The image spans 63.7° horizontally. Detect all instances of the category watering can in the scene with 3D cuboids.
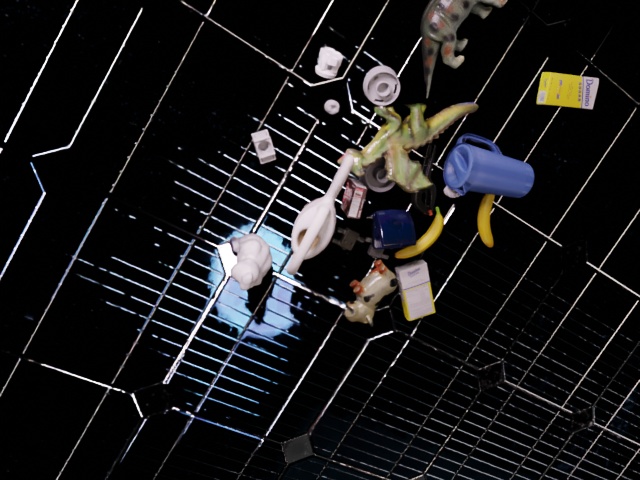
[{"bbox_3d":[0.004,-0.068,1.346,0.104,0.226,0.345,28,99,-3],"label":"watering can"}]

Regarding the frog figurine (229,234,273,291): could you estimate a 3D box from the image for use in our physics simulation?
[{"bbox_3d":[-0.179,0.061,1.366,0.123,0.161,0.135,-1,108,-16],"label":"frog figurine"}]

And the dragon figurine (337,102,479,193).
[{"bbox_3d":[0.248,-0.247,1.379,0.411,0.122,0.242,-5,95,-11],"label":"dragon figurine"}]
